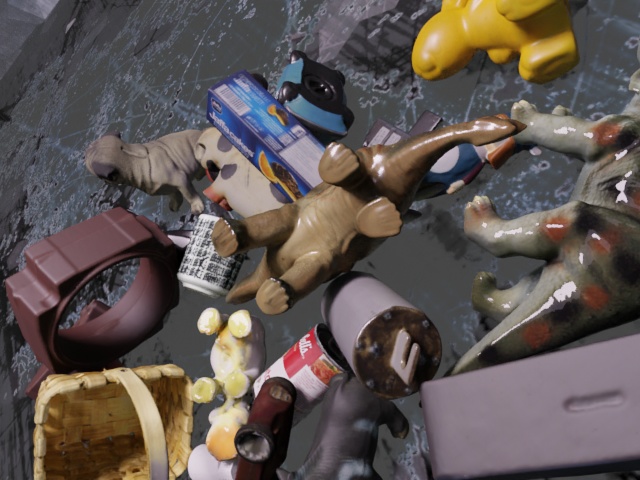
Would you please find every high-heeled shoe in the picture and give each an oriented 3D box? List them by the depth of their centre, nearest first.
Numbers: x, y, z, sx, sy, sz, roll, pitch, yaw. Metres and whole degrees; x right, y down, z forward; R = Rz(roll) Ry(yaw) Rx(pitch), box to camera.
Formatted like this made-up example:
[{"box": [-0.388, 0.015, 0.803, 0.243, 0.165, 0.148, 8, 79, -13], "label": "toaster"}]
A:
[{"box": [-0.273, -0.023, 0.878, 0.249, 0.086, 0.145, 49, 116, 30], "label": "high-heeled shoe"}]

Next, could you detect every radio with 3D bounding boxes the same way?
[{"box": [0.199, 0.118, 0.367, 0.230, 0.131, 0.073, -22, 58, 31], "label": "radio"}]

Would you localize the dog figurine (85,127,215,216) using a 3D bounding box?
[{"box": [-0.262, -0.144, 0.871, 0.121, 0.190, 0.172, -3, 64, 40], "label": "dog figurine"}]

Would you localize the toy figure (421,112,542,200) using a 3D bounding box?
[{"box": [0.164, -0.092, 0.572, 0.154, 0.058, 0.064, -26, 91, 26], "label": "toy figure"}]

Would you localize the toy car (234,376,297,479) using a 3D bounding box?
[{"box": [-0.061, 0.231, 0.528, 0.089, 0.053, 0.202, -65, -11, -71], "label": "toy car"}]

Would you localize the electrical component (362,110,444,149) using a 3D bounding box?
[{"box": [0.095, -0.112, 0.647, 0.119, 0.047, 0.075, -50, 45, 10], "label": "electrical component"}]

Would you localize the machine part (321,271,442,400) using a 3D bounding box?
[{"box": [0.049, 0.080, 0.503, 0.079, 0.079, 0.243, -56, 12, 1], "label": "machine part"}]

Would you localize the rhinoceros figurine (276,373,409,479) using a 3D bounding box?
[{"box": [0.013, 0.220, 0.489, 0.073, 0.112, 0.190, 4, 62, 40], "label": "rhinoceros figurine"}]

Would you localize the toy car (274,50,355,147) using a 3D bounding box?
[{"box": [-0.023, -0.183, 0.752, 0.103, 0.109, 0.162, -50, 32, 39], "label": "toy car"}]

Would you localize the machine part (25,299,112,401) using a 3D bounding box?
[{"box": [-0.390, 0.179, 0.853, 0.179, 0.056, 0.179, -44, 20, 20], "label": "machine part"}]

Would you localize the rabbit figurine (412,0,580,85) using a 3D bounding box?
[{"box": [0.180, -0.245, 0.595, 0.173, 0.121, 0.162, -21, 51, 32], "label": "rabbit figurine"}]

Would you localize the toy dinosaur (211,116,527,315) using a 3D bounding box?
[{"box": [-0.001, -0.002, 0.555, 0.471, 0.198, 0.105, -29, 84, 39], "label": "toy dinosaur"}]

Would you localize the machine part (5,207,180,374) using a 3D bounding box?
[{"box": [-0.291, 0.074, 0.721, 0.087, 0.201, 0.201, 34, 47, 27], "label": "machine part"}]

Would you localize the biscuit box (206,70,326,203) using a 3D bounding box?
[{"box": [-0.055, -0.119, 0.672, 0.203, 0.062, 0.059, 45, 62, 9], "label": "biscuit box"}]

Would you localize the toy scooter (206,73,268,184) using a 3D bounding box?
[{"box": [-0.132, -0.174, 0.855, 0.183, 0.075, 0.135, -68, 19, 9], "label": "toy scooter"}]

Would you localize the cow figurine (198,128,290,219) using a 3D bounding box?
[{"box": [-0.094, -0.091, 0.737, 0.195, 0.085, 0.127, 39, 87, 19], "label": "cow figurine"}]

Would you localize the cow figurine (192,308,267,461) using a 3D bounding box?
[{"box": [-0.099, 0.168, 0.634, 0.068, 0.098, 0.167, -4, 73, 15], "label": "cow figurine"}]

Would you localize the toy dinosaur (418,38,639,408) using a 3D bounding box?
[{"box": [0.234, -0.018, 0.434, 0.192, 0.131, 0.404, 18, 86, 45], "label": "toy dinosaur"}]
